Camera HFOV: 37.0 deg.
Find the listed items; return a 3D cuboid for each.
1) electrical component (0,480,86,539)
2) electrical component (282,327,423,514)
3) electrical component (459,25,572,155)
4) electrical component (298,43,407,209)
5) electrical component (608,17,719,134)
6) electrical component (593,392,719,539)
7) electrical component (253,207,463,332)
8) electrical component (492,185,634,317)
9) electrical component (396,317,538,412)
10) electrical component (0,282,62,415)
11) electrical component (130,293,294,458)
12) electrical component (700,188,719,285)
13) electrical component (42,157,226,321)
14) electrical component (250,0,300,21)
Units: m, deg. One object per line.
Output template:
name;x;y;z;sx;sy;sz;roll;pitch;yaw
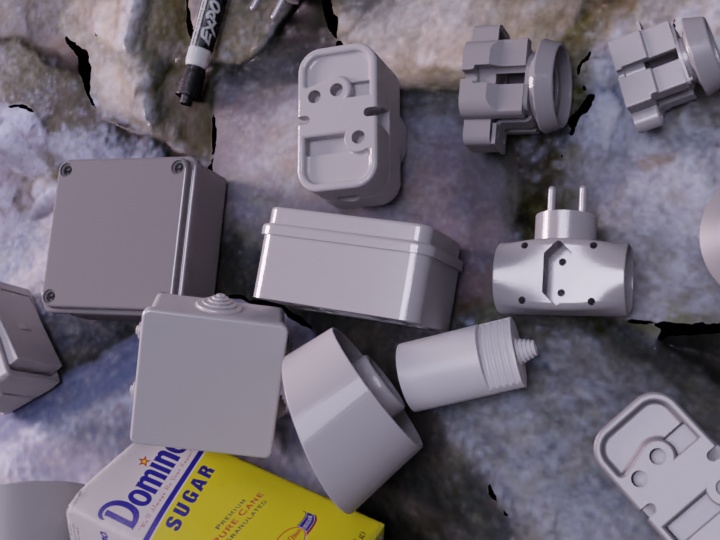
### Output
electrical component;-0.219;0.174;0.709;0.099;0.099;0.064;-15;68;18
electrical component;-0.009;0.086;0.645;0.064;0.099;0.099;-37;68;3
electrical component;0.098;-0.113;0.667;0.057;0.058;0.078;2;79;24
electrical component;-0.004;-0.090;0.700;0.054;0.059;0.095;-5;77;20
electrical component;0.185;-0.121;0.641;0.055;0.048;0.066;-19;73;24
electrical component;0.178;0.116;0.586;0.054;0.059;0.095;-43;67;8
electrical component;0.000;0.000;0.669;0.113;0.078;0.057;8;85;22
electrical component;0.123;-0.012;0.643;0.077;0.043;0.079;0;79;21
electrical component;0.067;0.056;0.650;0.081;0.043;0.043;-15;74;17
electrical component;-0.263;0.047;0.769;0.061;0.062;0.096;-29;70;13
electrical component;-0.094;0.064;0.679;0.100;0.048;0.099;7;104;-5
electrical component;0.232;-0.015;0.597;0.080;0.051;0.080;-4;77;20
electrical component;-0.156;-0.020;0.745;0.109;0.056;0.108;1;79;21
electrical component;-0.050;-0.213;0.752;0.077;0.043;0.079;28;90;24
